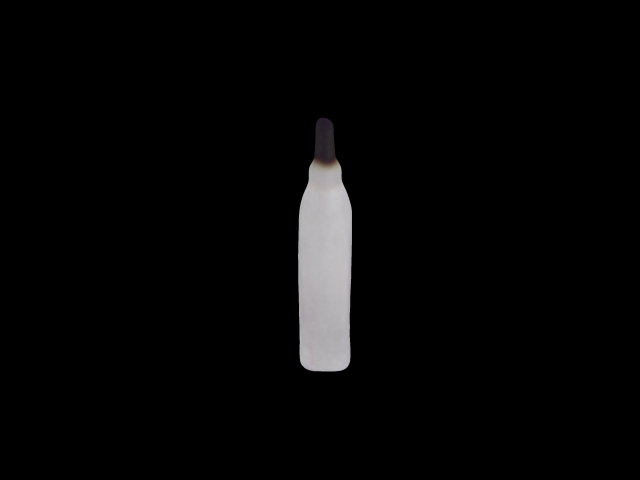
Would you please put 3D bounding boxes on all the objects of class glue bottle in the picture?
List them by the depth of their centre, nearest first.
[{"bbox_3d":[0.004,0.001,0.400,0.037,0.173,0.078,0,24,0],"label":"glue bottle"}]
